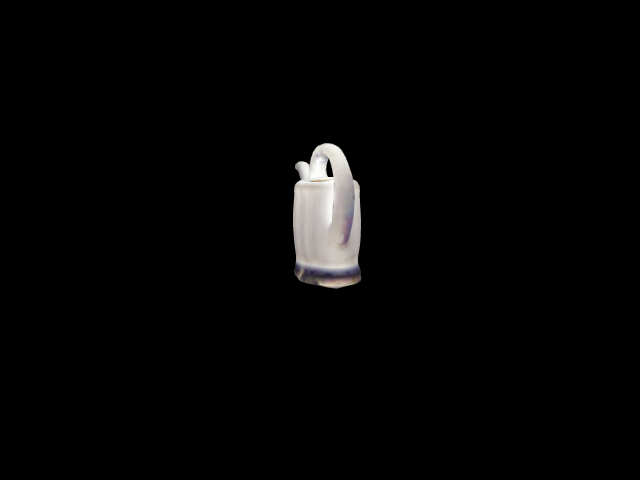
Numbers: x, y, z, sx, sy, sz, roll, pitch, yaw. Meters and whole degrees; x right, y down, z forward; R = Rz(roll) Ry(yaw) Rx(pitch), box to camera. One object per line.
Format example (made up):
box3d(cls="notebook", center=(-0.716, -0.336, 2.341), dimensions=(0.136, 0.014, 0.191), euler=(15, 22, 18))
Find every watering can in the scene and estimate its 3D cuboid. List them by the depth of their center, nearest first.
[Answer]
box3d(cls="watering can", center=(0.003, -0.043, 0.850), dimensions=(0.104, 0.223, 0.349), euler=(-1, 6, -11))
